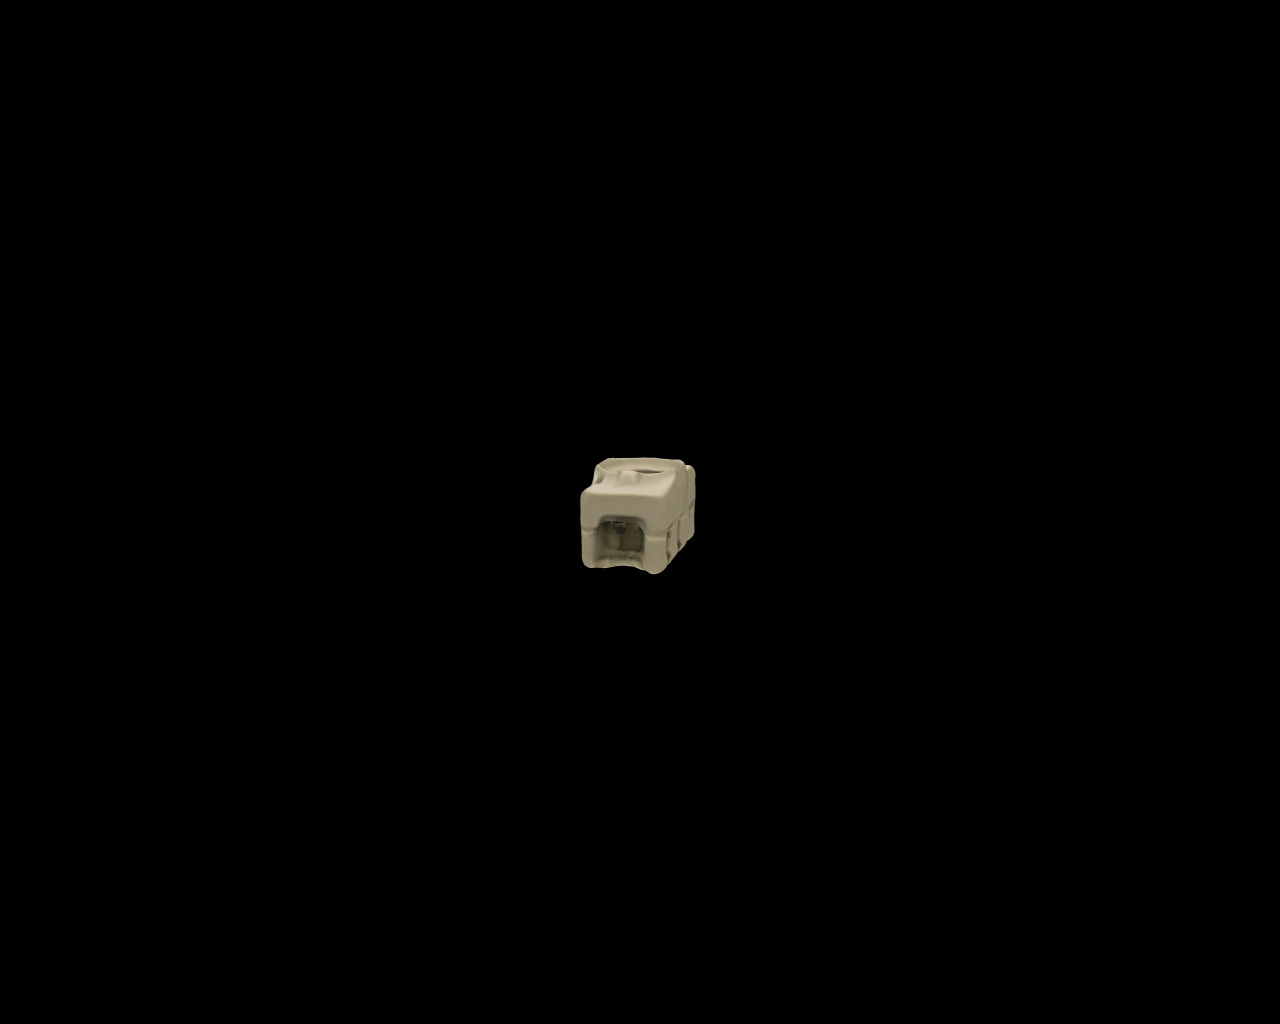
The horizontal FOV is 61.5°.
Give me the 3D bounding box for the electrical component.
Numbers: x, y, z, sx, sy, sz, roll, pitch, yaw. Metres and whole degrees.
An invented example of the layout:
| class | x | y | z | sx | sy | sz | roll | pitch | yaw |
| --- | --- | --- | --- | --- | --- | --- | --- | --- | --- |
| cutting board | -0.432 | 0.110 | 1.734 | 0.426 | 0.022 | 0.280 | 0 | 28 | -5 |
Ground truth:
| class | x | y | z | sx | sy | sz | roll | pitch | yaw |
| --- | --- | --- | --- | --- | --- | --- | --- | --- | --- |
| electrical component | 0.001 | -0.003 | 0.650 | 0.050 | 0.055 | 0.090 | 4 | 15 | 15 |
